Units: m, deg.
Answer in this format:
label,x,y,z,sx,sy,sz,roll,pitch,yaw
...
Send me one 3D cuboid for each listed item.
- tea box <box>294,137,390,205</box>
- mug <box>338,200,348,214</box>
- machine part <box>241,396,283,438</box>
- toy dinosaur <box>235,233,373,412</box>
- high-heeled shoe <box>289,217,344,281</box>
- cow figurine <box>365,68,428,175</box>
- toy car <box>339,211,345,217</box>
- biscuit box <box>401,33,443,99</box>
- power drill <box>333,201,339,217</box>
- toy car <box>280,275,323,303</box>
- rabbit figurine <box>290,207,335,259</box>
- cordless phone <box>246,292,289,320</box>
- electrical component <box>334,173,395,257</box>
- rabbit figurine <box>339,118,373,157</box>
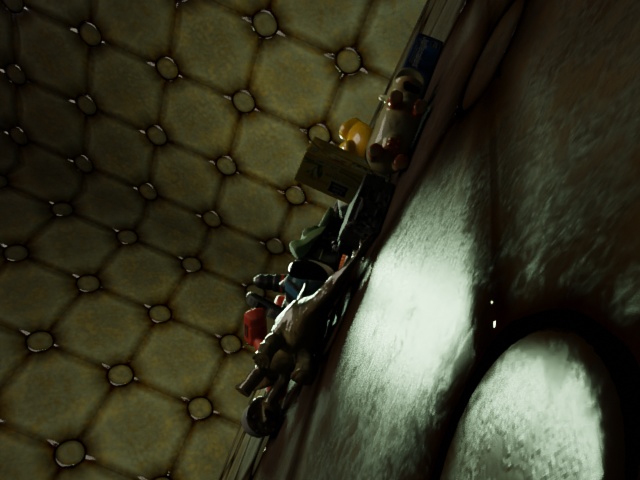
label,x,y,z,sx,sy,sz,roll,pitch,yaw
tea box,0.045,-0.125,1.034,0.098,0.170,0.068,-67,1,-62
mug,0.072,-0.121,1.314,0.081,0.109,0.107,-36,39,57
machine part,-0.126,0.378,1.141,0.243,0.079,0.079,119,174,-65
toy dinosaur,-0.039,0.165,0.970,0.471,0.105,0.198,-50,9,44
high-heeled shoe,0.005,0.012,1.109,0.248,0.086,0.145,15,-102,-68
cow figurine,0.134,-0.204,0.926,0.127,0.085,0.195,135,154,-81
toy car,0.098,-0.139,1.506,0.089,0.053,0.202,-109,43,-82
biscuit box,0.189,-0.324,1.095,0.062,0.059,0.202,115,177,-70
power drill,0.022,-0.001,1.675,0.207,0.086,0.232,141,151,-69
toy car,-0.018,0.114,1.202,0.103,0.109,0.161,-44,-16,-13
rabbit figurine,-0.003,-0.004,1.320,0.159,0.121,0.170,-50,17,1
cordless phone,-0.105,0.167,1.444,0.089,0.184,0.146,-62,-2,-44
electrical component,0.079,-0.048,0.932,0.115,0.058,0.134,119,174,-57
rabbit figurine,0.076,-0.170,1.232,0.173,0.121,0.163,-36,45,1
